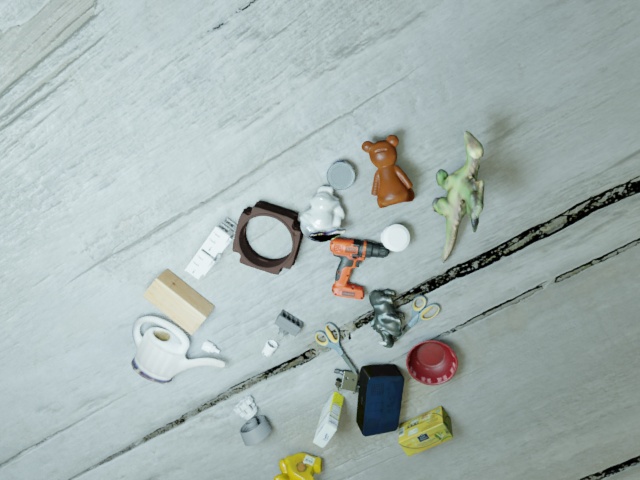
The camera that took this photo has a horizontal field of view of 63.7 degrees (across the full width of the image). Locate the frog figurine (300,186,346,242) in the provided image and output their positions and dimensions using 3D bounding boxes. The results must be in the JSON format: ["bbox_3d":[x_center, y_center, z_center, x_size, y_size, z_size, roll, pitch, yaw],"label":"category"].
[{"bbox_3d":[0.005,-0.078,1.558,0.137,0.121,0.162,-11,70,2],"label":"frog figurine"}]

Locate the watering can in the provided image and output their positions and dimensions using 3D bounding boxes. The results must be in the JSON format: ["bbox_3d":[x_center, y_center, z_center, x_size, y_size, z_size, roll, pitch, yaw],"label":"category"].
[{"bbox_3d":[-0.506,0.403,1.762,0.348,0.105,0.221,32,110,5],"label":"watering can"}]

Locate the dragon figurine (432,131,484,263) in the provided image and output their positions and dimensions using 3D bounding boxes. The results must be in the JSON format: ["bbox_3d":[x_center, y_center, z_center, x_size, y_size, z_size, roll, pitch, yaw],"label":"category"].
[{"bbox_3d":[0.388,-0.094,1.410,0.122,0.246,0.405,2,106,3],"label":"dragon figurine"}]
